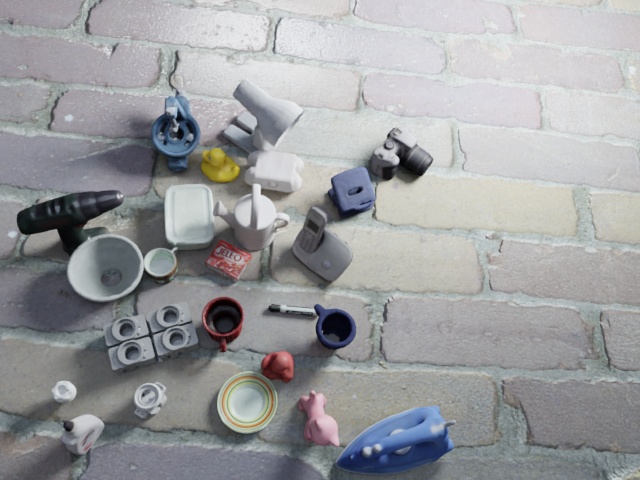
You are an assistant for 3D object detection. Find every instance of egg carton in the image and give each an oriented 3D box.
[{"bbox_3d":[-0.119,-0.177,1.492,0.150,0.069,0.107,7,64,-4],"label":"egg carton"}]

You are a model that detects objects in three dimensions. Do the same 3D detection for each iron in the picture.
[{"bbox_3d":[0.160,0.425,1.195,0.258,0.141,0.118,-15,67,-13],"label":"iron"}]

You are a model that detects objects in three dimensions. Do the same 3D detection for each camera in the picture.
[{"bbox_3d":[0.228,-0.227,1.540,0.136,0.101,0.143,36,66,11],"label":"camera"}]

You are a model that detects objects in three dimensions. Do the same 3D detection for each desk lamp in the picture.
[{"bbox_3d":[-0.149,-0.305,1.469,0.203,0.213,0.118,33,65,9],"label":"desk lamp"}]

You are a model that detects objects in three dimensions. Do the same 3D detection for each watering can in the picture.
[{"bbox_3d":[-0.163,-0.058,1.360,0.173,0.194,0.101,-16,67,-14],"label":"watering can"}]

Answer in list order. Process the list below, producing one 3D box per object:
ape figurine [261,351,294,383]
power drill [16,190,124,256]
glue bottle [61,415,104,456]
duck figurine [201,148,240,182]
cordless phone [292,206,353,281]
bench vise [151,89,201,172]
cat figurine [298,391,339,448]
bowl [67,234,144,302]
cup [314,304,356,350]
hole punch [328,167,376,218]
[{"bbox_3d":[-0.088,0.277,1.264,0.076,0.092,0.077,-38,74,-21],"label":"ape figurine"},{"bbox_3d":[-0.544,-0.038,1.296,0.230,0.208,0.075,-11,66,-12],"label":"power drill"},{"bbox_3d":[-0.475,0.376,1.124,0.037,0.173,0.078,26,64,7],"label":"glue bottle"},{"bbox_3d":[-0.258,-0.201,1.477,0.104,0.086,0.077,19,64,3],"label":"duck figurine"},{"bbox_3d":[0.012,0.005,1.356,0.147,0.185,0.094,35,66,11],"label":"cordless phone"},{"bbox_3d":[-0.373,-0.307,1.440,0.121,0.220,0.207,-15,67,-13],"label":"bench vise"},{"bbox_3d":[-0.002,0.381,1.210,0.067,0.118,0.127,-11,66,-12],"label":"cat figurine"},{"bbox_3d":[-0.487,0.075,1.323,0.167,0.075,0.167,3,64,-5],"label":"bowl"},{"bbox_3d":[0.023,0.204,1.311,0.092,0.095,0.117,-37,73,-21],"label":"cup"},{"bbox_3d":[0.086,-0.123,1.479,0.109,0.091,0.101,-21,68,-16],"label":"hole punch"}]
